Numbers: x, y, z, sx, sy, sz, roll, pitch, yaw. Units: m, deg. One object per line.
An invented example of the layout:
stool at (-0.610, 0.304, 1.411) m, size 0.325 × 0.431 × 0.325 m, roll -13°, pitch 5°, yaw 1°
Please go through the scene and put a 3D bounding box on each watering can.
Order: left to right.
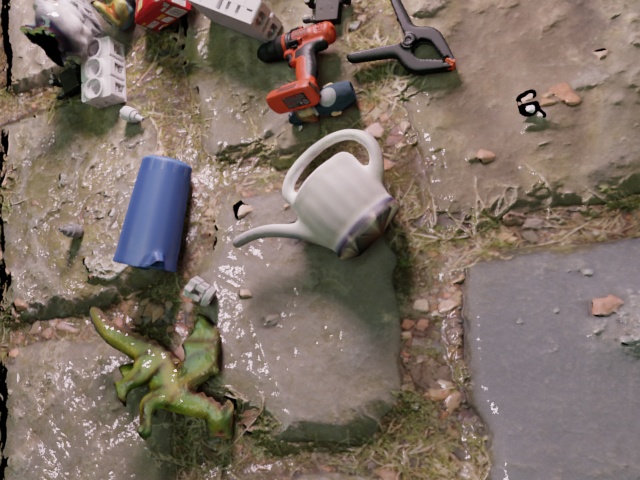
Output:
watering can at (0.003, -0.050, 0.991) m, size 0.345 × 0.103 × 0.227 m, roll -46°, pitch 72°, yaw 9°

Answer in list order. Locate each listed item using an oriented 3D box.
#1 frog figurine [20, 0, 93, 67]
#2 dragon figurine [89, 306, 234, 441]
frog figurine at (-0.596, -0.508, 1.203) m, size 0.121 × 0.136 × 0.163 m, roll -30°, pitch 35°, yaw 51°
dragon figurine at (-0.317, 0.255, 1.099) m, size 0.243 × 0.121 × 0.414 m, roll -34°, pitch 75°, yaw -4°
